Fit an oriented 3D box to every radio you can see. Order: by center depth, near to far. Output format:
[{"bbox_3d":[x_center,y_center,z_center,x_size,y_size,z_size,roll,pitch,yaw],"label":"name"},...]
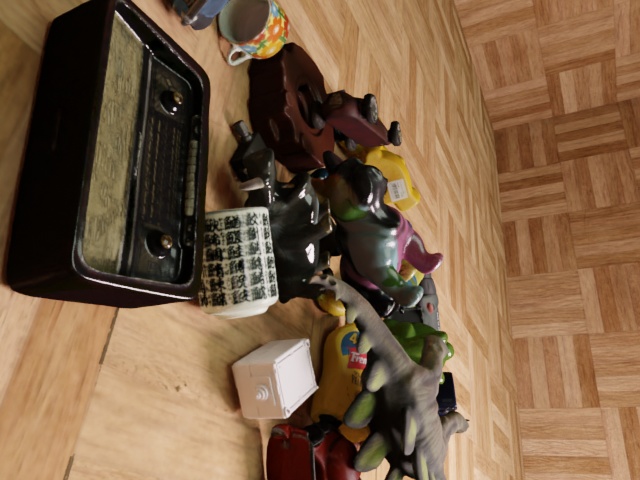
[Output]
[{"bbox_3d":[-0.155,-0.062,0.430,0.131,0.073,0.229,32,54,-58],"label":"radio"}]

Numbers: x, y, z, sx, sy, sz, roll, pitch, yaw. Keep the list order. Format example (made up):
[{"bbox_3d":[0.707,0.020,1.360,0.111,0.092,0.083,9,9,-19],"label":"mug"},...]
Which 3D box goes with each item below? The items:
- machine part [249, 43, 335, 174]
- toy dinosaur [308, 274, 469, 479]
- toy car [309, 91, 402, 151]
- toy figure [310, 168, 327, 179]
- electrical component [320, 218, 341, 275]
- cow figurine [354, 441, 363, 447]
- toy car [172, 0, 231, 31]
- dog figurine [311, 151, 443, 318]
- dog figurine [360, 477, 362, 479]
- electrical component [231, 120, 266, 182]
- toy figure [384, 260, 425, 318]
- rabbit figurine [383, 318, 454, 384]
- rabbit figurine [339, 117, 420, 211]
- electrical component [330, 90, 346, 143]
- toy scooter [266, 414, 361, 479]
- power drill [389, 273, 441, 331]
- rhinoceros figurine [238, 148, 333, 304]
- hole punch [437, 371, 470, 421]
[{"bbox_3d":[-0.033,-0.182,0.750,0.179,0.056,0.179,-10,90,-66],"label":"machine part"},{"bbox_3d":[0.103,0.204,0.683,0.470,0.105,0.198,62,29,-20],"label":"toy dinosaur"},{"bbox_3d":[0.057,-0.168,0.769,0.202,0.089,0.053,5,81,-67],"label":"toy car"},{"bbox_3d":[0.022,-0.072,0.822,0.154,0.058,0.064,29,63,-59],"label":"toy figure"},{"bbox_3d":[-0.003,-0.003,0.768,0.102,0.045,0.078,50,60,-45],"label":"electrical component"},{"bbox_3d":[0.108,0.287,0.853,0.194,0.086,0.127,46,47,-48],"label":"cow figurine"},{"bbox_3d":[-0.123,-0.309,0.571,0.103,0.109,0.161,38,56,-25],"label":"toy car"},{"bbox_3d":[0.049,-0.010,0.720,0.219,0.191,0.108,49,55,-4],"label":"dog figurine"},{"bbox_3d":[0.096,0.380,0.666,0.121,0.191,0.172,49,38,-48],"label":"dog figurine"},{"bbox_3d":[-0.084,-0.096,0.652,0.093,0.021,0.063,63,31,-33],"label":"electrical component"},{"bbox_3d":[0.150,0.075,1.002,0.180,0.089,0.082,-50,134,-61],"label":"toy figure"},{"bbox_3d":[0.137,0.196,0.894,0.170,0.159,0.121,10,82,-48],"label":"rabbit figurine"},{"bbox_3d":[0.091,-0.130,0.960,0.162,0.122,0.173,61,16,-18],"label":"rabbit figurine"},{"bbox_3d":[0.014,-0.219,0.871,0.075,0.048,0.119,-43,122,-61],"label":"electrical component"},{"bbox_3d":[-0.013,0.258,0.618,0.184,0.075,0.135,-18,98,-60],"label":"toy scooter"},{"bbox_3d":[0.194,0.149,1.097,0.207,0.086,0.232,-12,95,-72],"label":"power drill"},{"bbox_3d":[-0.040,-0.015,0.625,0.073,0.112,0.190,-89,170,-59],"label":"rhinoceros figurine"},{"bbox_3d":[0.196,0.293,0.983,0.115,0.142,0.092,31,55,-75],"label":"hole punch"}]
